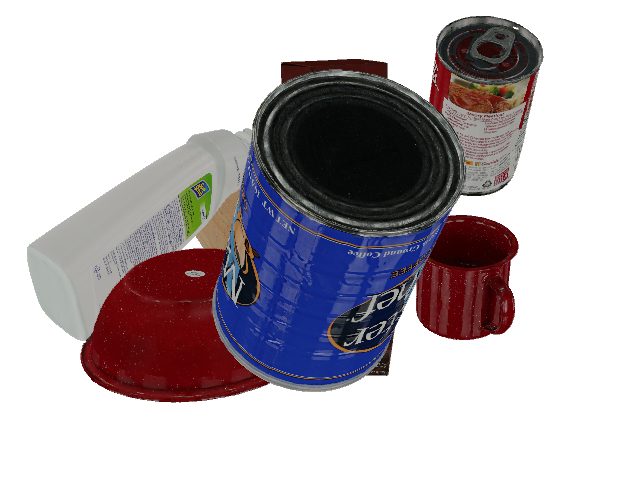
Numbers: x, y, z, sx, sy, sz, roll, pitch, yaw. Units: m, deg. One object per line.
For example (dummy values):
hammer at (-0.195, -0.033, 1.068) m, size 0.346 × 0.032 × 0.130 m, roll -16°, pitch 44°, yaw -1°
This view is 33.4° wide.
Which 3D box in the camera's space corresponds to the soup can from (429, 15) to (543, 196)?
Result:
soup can at (0.105, -0.088, 0.710) m, size 0.068 × 0.068 × 0.102 m, roll 0°, pitch -42°, yaw -2°

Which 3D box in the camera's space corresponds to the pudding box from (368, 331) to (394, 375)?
pudding box at (0.022, 0.098, 1.149) m, size 0.113 × 0.090 × 0.039 m, roll 1°, pitch 25°, yaw -11°

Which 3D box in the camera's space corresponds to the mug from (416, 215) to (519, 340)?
mug at (0.133, 0.040, 0.948) m, size 0.093 × 0.081 × 0.117 m, roll -18°, pitch 35°, yaw -25°

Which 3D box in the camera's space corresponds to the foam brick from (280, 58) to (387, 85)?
foam brick at (0.012, -0.126, 0.910) m, size 0.078 × 0.051 × 0.053 m, roll -8°, pitch 16°, yaw -29°

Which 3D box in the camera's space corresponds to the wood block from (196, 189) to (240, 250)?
wood block at (-0.091, -0.010, 1.351) m, size 0.090 × 0.090 × 0.206 m, roll -6°, pitch 27°, yaw -22°

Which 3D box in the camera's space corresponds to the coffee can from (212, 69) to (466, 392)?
coffee can at (0.004, -0.001, 0.546) m, size 0.102 × 0.103 × 0.140 m, roll 0°, pitch -37°, yaw -15°

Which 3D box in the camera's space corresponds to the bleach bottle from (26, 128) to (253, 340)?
bleach bottle at (-0.147, -0.022, 0.975) m, size 0.068 × 0.102 × 0.250 m, roll 33°, pitch 55°, yaw 26°

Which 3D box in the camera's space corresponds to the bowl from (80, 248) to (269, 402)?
bowl at (-0.086, 0.047, 0.732) m, size 0.162 × 0.055 × 0.162 m, roll -2°, pitch 22°, yaw 1°
